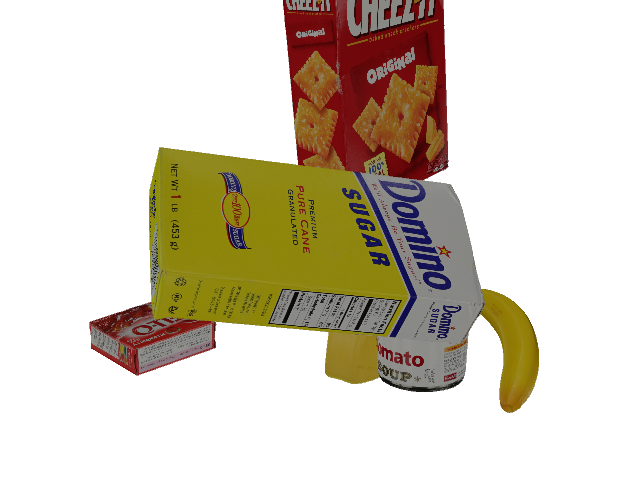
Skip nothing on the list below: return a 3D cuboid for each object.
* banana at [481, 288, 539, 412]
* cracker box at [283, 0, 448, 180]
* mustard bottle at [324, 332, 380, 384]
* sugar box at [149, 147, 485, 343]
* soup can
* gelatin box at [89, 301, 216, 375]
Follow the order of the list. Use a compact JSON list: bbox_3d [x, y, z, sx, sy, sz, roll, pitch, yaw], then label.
[{"bbox_3d":[0.197,0.108,1.143,0.069,0.037,0.198,-24,35,3],"label":"banana"},{"bbox_3d":[0.049,-0.150,0.995,0.072,0.214,0.163,13,26,39],"label":"cracker box"},{"bbox_3d":[0.048,0.034,1.015,0.058,0.192,0.096,14,18,29],"label":"mustard bottle"},{"bbox_3d":[-0.004,0.003,0.587,0.176,0.093,0.048,4,-42,-14],"label":"sugar box"},{"bbox_3d":[0.076,0.053,0.794,0.068,0.102,0.068,0,17,0],"label":"soup can"},{"bbox_3d":[-0.149,0.083,0.952,0.089,0.030,0.073,-17,27,-40],"label":"gelatin box"}]
